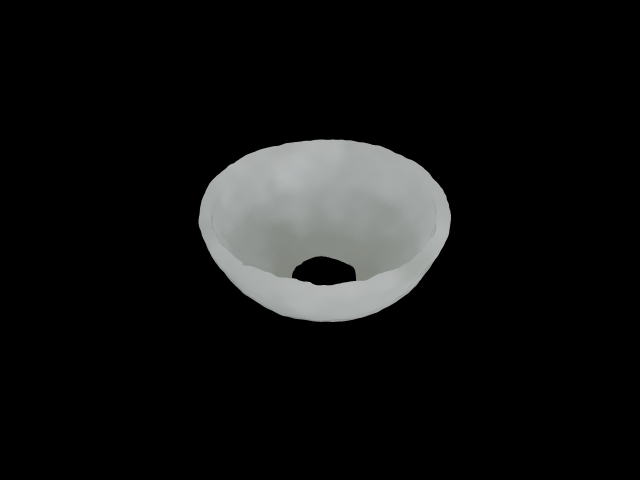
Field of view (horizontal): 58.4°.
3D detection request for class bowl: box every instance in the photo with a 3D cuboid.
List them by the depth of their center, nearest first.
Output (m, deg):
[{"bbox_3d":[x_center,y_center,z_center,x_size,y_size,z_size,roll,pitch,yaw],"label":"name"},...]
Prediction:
[{"bbox_3d":[0.004,0.001,0.400,0.167,0.075,0.167,0,41,0],"label":"bowl"}]
